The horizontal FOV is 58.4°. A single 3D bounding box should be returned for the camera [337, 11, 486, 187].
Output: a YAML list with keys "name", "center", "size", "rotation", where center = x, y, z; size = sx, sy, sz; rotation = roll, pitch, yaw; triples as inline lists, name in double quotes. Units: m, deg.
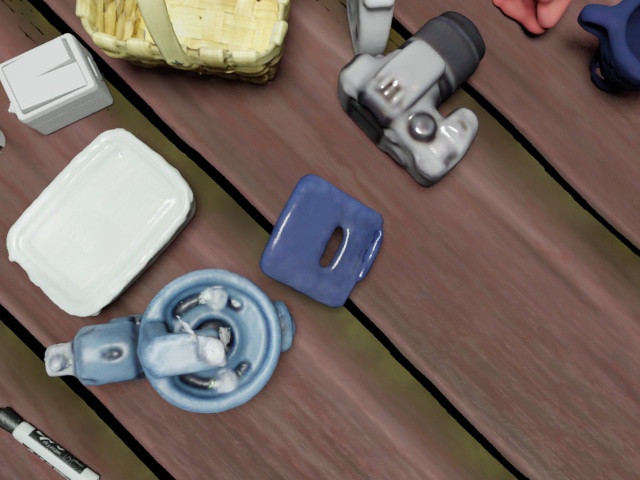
- name: "camera"
  center: [0.107, -0.147, 0.556]
  size: [0.137, 0.101, 0.143]
  rotation: [-44, 87, -4]

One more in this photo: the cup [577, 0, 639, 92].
- name: "cup"
  center: [0.298, -0.189, 0.566]
  size: [0.117, 0.095, 0.092]
  rotation: [20, 85, 1]

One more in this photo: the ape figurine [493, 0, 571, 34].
- name: "ape figurine"
  center: [0.224, -0.253, 0.571]
  size: [0.076, 0.092, 0.078]
  rotation: [-8, 85, -1]

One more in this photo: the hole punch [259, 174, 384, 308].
- name: "hole punch"
  center: [0.005, 0.002, 0.546]
  size: [0.101, 0.091, 0.109]
  rotation: [26, 85, 1]

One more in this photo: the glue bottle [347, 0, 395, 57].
- name: "glue bottle"
  center: [0.050, -0.232, 0.525]
  size: [0.037, 0.173, 0.078]
  rotation: [-7, 85, -1]

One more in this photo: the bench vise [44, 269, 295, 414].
- name: "bench vise"
  center: [-0.125, 0.100, 0.471]
  size: [0.207, 0.219, 0.121]
  rotation: [-25, 86, -3]
